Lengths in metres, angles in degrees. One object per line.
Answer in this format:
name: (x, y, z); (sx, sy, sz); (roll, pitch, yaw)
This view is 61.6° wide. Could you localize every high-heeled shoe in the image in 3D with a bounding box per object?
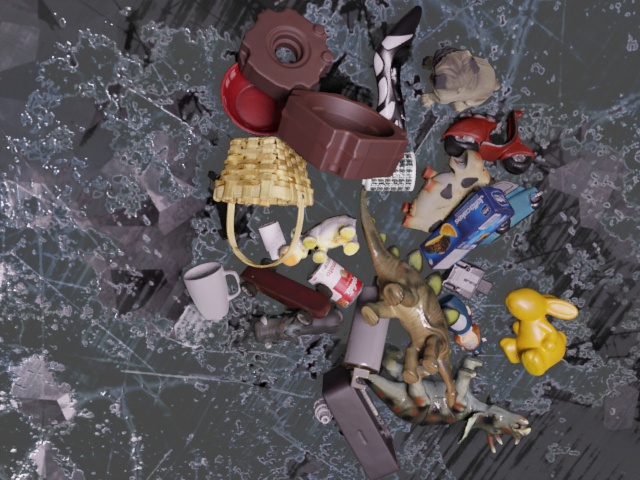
high-heeled shoe: (0.165, -0.311, 1.046); (0.145, 0.086, 0.248); (37, 112, 6)

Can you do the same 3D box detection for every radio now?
radio: (0.086, 0.383, 1.156); (0.073, 0.131, 0.229); (-26, 101, 6)

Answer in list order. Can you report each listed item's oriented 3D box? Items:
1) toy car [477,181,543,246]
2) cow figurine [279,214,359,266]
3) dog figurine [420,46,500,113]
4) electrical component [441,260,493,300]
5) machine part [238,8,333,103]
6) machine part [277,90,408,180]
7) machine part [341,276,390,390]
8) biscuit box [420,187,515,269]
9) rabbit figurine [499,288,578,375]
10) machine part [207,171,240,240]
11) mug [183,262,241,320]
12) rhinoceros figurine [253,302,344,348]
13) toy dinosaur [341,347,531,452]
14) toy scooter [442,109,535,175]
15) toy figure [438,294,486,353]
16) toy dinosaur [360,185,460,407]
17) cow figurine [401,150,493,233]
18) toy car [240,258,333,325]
toy car: (0.369, -0.068, 1.103); (0.162, 0.109, 0.103); (-36, 79, -4)
cow figurine: (-0.004, -0.005, 1.105); (0.167, 0.098, 0.068); (-15, 123, 10)
dog figurine: (0.280, -0.303, 1.007); (0.172, 0.191, 0.121); (-10, 101, -2)
electrical component: (0.320, 0.088, 1.156); (0.119, 0.048, 0.074); (29, 99, -6)
machine part: (-0.065, -0.352, 1.018); (0.179, 0.056, 0.179); (3, 77, -15)
machine part: (0.040, -0.191, 0.978); (0.201, 0.202, 0.087); (-9, 130, -43)
machine part: (0.100, 0.185, 1.109); (0.079, 0.079, 0.243); (18, 67, -6)
biscuit box: (0.285, -0.020, 1.056); (0.059, 0.063, 0.202); (1, 145, -34)
rabbit figurine: (0.461, 0.175, 1.141); (0.162, 0.122, 0.173); (-26, 100, -2)
machine part: (-0.199, -0.070, 1.094); (0.039, 0.084, 0.138); (-19, 111, -24)
mug: (-0.218, 0.107, 1.124); (0.110, 0.081, 0.107); (-13, 113, -3)
rhinoceros figurine: (-0.044, 0.180, 1.125); (0.190, 0.112, 0.073); (-6, 103, -9)
toy dinosaur: (0.237, 0.346, 1.171); (0.405, 0.131, 0.192); (8, 100, 2)
toy scooter: (0.346, -0.214, 1.083); (0.184, 0.075, 0.135); (18, 75, 8)
toy figure: (0.309, 0.191, 1.171); (0.064, 0.058, 0.154); (-23, 106, 41)
toy dinosaur: (0.170, 0.110, 1.072); (0.105, 0.198, 0.471); (-26, 90, 37)
cow figurine: (0.259, -0.094, 1.074); (0.127, 0.085, 0.194); (19, 126, -13)
toy car: (-0.070, 0.105, 1.096); (0.202, 0.053, 0.089); (22, 55, 21)
